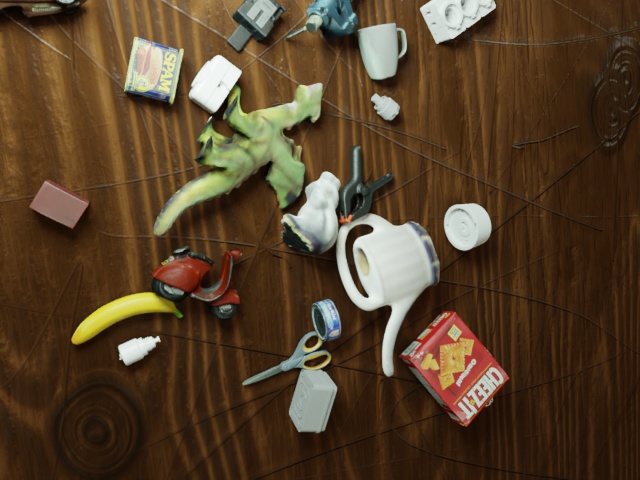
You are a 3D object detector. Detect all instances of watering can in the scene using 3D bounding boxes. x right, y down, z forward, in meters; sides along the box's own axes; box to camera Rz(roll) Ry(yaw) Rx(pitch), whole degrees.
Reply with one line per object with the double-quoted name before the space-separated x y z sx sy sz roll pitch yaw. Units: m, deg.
"watering can" 0.163 0.097 1.126 0.225 0.103 0.349 -17 84 -19

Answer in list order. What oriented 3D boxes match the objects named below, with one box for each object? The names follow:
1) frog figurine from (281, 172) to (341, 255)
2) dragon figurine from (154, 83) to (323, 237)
"frog figurine" 0.003 -0.053 1.053 0.161 0.124 0.134 -46 145 -21
"dragon figurine" -0.123 -0.145 0.995 0.240 0.123 0.412 32 84 -32
